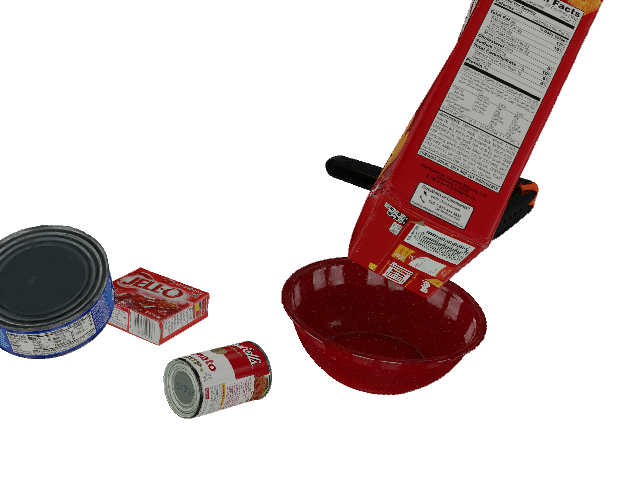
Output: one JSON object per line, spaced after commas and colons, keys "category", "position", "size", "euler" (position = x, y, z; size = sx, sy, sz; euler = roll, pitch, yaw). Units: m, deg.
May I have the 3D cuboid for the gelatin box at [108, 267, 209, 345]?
{"category": "gelatin box", "position": [-0.162, 0.060, 1.011], "size": [0.089, 0.030, 0.073], "euler": [19, 28, 28]}

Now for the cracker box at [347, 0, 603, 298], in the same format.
{"category": "cracker box", "position": [0.097, -0.083, 0.657], "size": [0.072, 0.213, 0.164], "euler": [26, -13, 2]}

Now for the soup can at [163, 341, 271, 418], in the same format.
{"category": "soup can", "position": [-0.113, 0.153, 1.175], "size": [0.102, 0.068, 0.069], "euler": [-9, 6, -44]}

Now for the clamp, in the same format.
{"category": "clamp", "position": [0.116, -0.025, 1.057], "size": [0.210, 0.164, 0.036], "euler": [-2, -40, -6]}

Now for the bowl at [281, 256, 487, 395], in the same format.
{"category": "bowl", "position": [0.047, 0.073, 0.841], "size": [0.162, 0.055, 0.162], "euler": [6, 26, -3]}

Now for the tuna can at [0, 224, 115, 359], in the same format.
{"category": "tuna can", "position": [-0.174, 0.032, 0.674], "size": [0.086, 0.086, 0.034], "euler": [0, -42, 2]}
